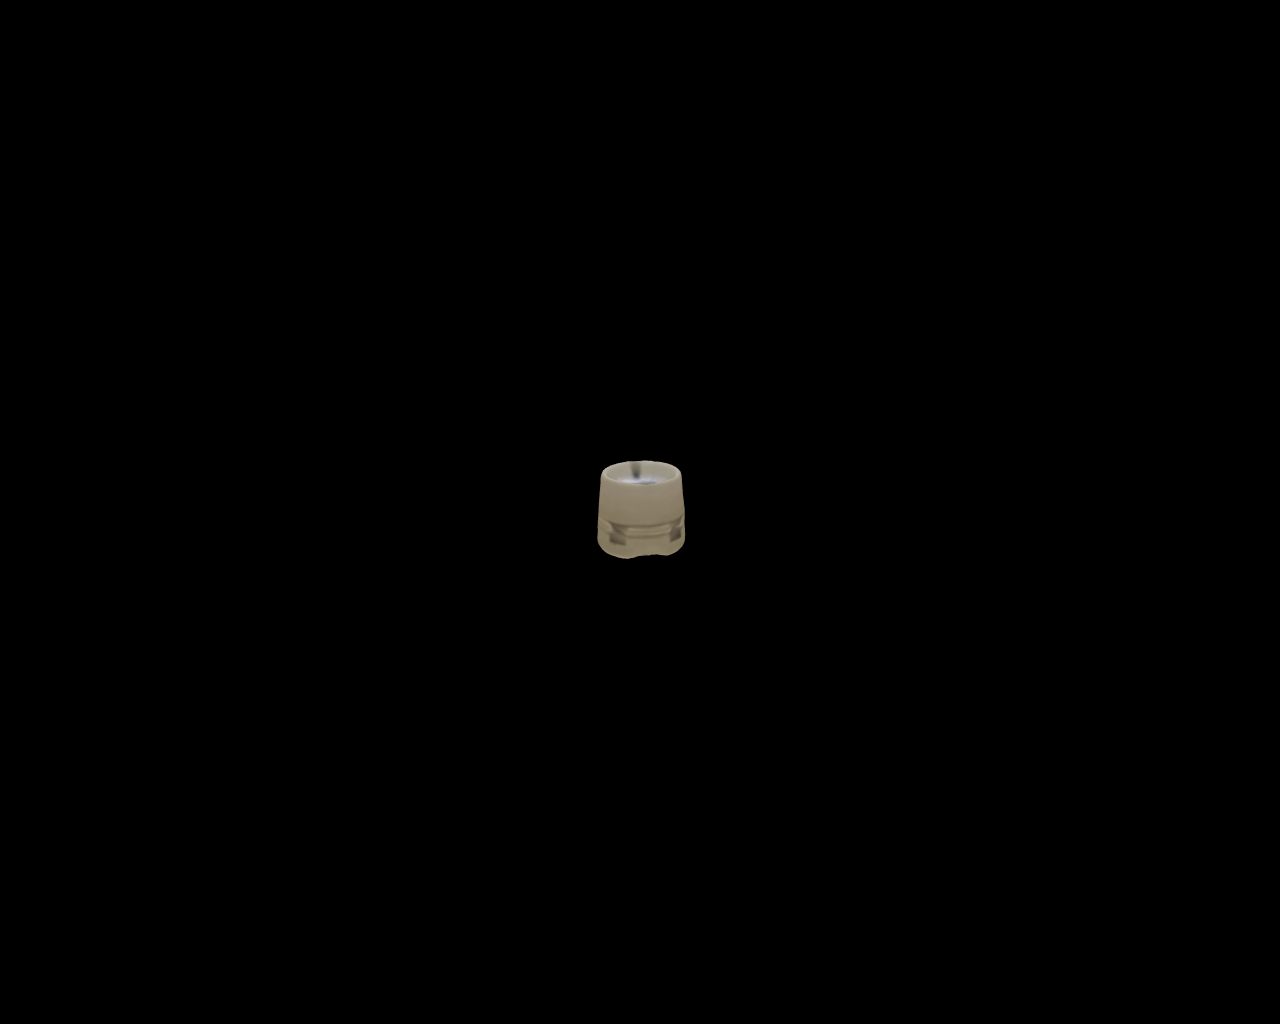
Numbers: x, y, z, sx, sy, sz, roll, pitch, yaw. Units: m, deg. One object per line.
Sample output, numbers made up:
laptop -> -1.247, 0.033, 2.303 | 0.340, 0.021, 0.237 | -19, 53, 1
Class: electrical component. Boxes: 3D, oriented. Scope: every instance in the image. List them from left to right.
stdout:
electrical component -> 0.001, -0.003, 0.650 | 0.055, 0.047, 0.055 | 0, 20, 0
